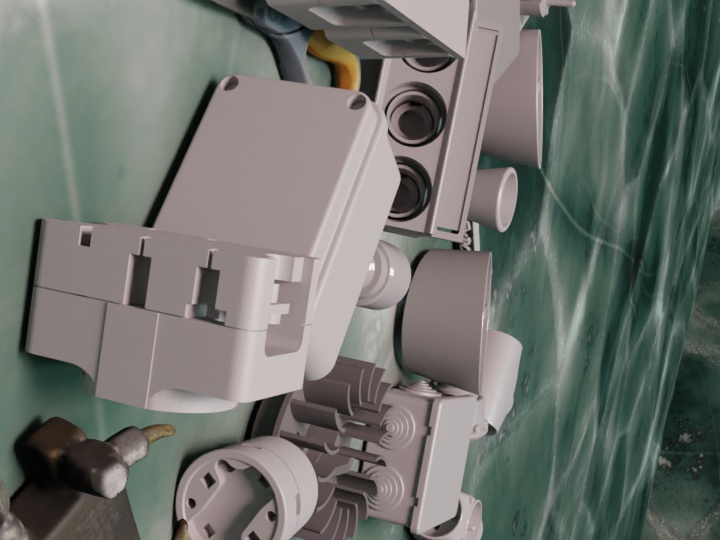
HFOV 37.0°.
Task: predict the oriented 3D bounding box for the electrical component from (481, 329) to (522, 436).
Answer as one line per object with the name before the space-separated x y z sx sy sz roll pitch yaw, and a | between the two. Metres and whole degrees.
electrical component | 0.106 0.100 0.894 0.079 0.044 0.077 62 43 -56

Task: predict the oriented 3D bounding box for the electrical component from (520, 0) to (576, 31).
electrical component | 0.109 -0.192 0.730 0.047 0.077 0.065 -58 149 -42

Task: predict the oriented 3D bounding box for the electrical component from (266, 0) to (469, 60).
electrical component | 0.008 -0.197 0.478 0.105 0.060 0.186 8 86 -65

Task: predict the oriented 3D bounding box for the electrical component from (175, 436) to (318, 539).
electrical component | -0.051 0.107 0.504 0.047 0.055 0.055 -9 107 -71

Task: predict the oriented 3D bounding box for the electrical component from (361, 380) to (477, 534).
electrical component | 0.038 0.126 0.735 0.100 0.048 0.099 12 89 -68

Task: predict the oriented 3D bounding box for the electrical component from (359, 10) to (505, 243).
electrical component | 0.028 -0.081 0.598 0.063 0.079 0.121 93 8 -87

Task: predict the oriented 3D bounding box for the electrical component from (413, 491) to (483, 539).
electrical component | 0.063 0.212 0.839 0.077 0.044 0.079 53 51 -61

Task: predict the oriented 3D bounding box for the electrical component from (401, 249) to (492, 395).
electrical component | 0.069 0.034 0.748 0.099 0.064 0.099 10 90 -68

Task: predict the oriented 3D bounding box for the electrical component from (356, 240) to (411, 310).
electrical component | 0.000 0.000 0.598 0.078 0.040 0.040 18 83 -68

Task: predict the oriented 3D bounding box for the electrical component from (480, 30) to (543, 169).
electrical component | 0.112 -0.126 0.784 0.099 0.064 0.099 10 90 -68

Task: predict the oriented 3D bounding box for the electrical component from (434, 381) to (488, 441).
electrical component | 0.073 0.097 0.816 0.048 0.048 0.062 -17 108 -66

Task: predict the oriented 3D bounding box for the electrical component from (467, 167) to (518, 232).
electrical component | 0.076 -0.052 0.740 0.045 0.055 0.045 10 90 -68

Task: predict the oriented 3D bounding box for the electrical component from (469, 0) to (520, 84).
electrical component | 0.064 -0.163 0.672 0.099 0.048 0.099 -52 145 -49

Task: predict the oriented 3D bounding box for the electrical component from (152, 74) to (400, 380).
electrical component | -0.037 -0.020 0.451 0.057 0.078 0.113 65 41 -59

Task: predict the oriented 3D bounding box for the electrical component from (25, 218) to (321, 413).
electrical component | -0.066 0.016 0.378 0.050 0.089 0.055 -1 100 -68
